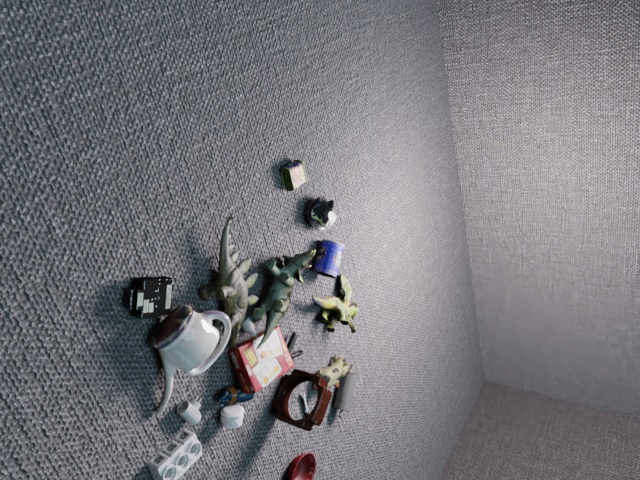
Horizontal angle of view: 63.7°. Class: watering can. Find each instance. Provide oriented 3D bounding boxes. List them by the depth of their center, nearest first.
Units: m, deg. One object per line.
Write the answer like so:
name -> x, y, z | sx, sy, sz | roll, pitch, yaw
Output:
watering can -> -0.420, 0.342, 1.551 | 0.351, 0.104, 0.220 | -49, 124, -17

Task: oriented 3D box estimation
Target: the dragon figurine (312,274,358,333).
dragon figurine -> 0.079, 0.263, 2.269 | 0.402, 0.122, 0.249 | 56, 34, -44

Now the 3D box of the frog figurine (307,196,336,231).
frog figurine -> 0.006, -0.107, 2.123 | 0.159, 0.123, 0.138 | 96, -7, -86
